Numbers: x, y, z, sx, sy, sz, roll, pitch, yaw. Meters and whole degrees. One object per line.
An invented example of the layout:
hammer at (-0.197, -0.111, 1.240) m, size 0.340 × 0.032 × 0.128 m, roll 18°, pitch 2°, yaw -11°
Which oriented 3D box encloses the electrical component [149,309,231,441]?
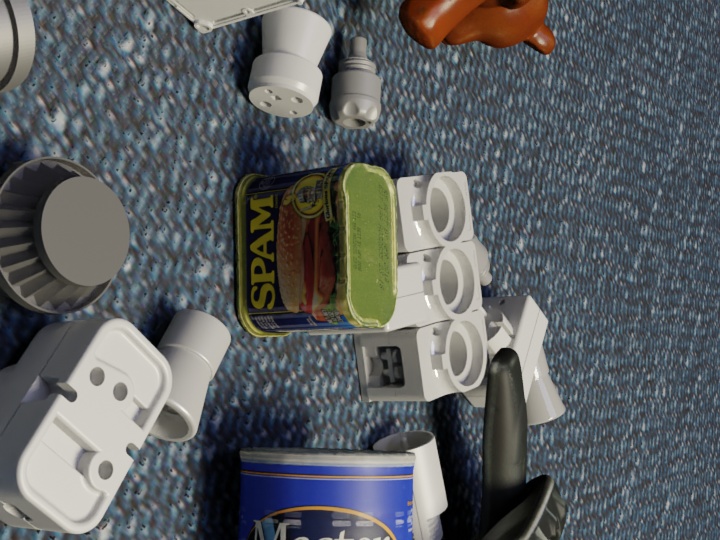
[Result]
electrical component at (-0.097, 0.054, 0.582) m, size 0.044 × 0.044 × 0.065 m, roll 55°, pitch 41°, yaw -34°

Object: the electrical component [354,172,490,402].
electrical component at (0.042, 0.010, 0.754) m, size 0.089 × 0.062 × 0.150 m, roll -12°, pitch 96°, yaw -53°

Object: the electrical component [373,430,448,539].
electrical component at (0.038, 0.157, 0.746) m, size 0.043 × 0.043 × 0.081 m, roll -22°, pitch 104°, yaw -52°

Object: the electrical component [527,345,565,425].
electrical component at (0.142, 0.091, 0.896) m, size 0.044 × 0.044 × 0.065 m, roll -24°, pitch 100°, yaw -52°

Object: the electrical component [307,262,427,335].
electrical component at (0.000, 0.000, 0.695) m, size 0.047 × 0.066 × 0.076 m, roll -11°, pitch 95°, yaw -53°

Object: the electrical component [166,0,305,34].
electrical component at (-0.068, -0.183, 0.600) m, size 0.062 × 0.096 × 0.061 m, roll 35°, pitch 58°, yaw -46°

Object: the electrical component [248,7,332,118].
electrical component at (-0.044, -0.129, 0.669) m, size 0.045 × 0.045 × 0.055 m, roll 31°, pitch 62°, yaw -47°

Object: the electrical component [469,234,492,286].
electrical component at (0.084, -0.007, 0.835) m, size 0.061 × 0.035 × 0.035 m, roll 42°, pitch 54°, yaw -46°

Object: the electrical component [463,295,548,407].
electrical component at (0.103, 0.053, 0.842) m, size 0.075 × 0.047 × 0.083 m, roll 49°, pitch 49°, yaw -38°

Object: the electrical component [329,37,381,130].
electrical component at (-0.002, -0.129, 0.734) m, size 0.035 × 0.035 × 0.061 m, roll 20°, pitch 68°, yaw -50°

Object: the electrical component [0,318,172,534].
electrical component at (-0.140, 0.071, 0.505) m, size 0.053 × 0.059 × 0.095 m, roll 53°, pitch 47°, yaw -35°
